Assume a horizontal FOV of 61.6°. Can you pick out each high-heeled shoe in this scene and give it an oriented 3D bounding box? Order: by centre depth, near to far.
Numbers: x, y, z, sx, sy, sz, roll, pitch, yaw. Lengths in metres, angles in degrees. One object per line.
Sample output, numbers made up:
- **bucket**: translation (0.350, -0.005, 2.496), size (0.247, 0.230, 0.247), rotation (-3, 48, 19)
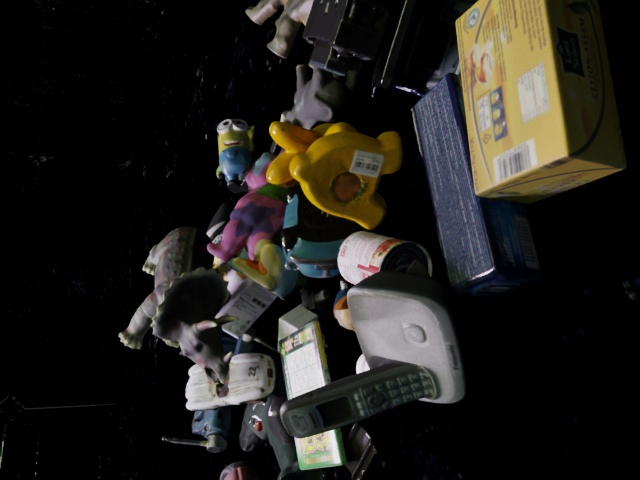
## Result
- **high-heeled shoe**: translation (-0.181, 0.026, 1.122), size (0.145, 0.086, 0.248), rotation (-24, 69, 57)

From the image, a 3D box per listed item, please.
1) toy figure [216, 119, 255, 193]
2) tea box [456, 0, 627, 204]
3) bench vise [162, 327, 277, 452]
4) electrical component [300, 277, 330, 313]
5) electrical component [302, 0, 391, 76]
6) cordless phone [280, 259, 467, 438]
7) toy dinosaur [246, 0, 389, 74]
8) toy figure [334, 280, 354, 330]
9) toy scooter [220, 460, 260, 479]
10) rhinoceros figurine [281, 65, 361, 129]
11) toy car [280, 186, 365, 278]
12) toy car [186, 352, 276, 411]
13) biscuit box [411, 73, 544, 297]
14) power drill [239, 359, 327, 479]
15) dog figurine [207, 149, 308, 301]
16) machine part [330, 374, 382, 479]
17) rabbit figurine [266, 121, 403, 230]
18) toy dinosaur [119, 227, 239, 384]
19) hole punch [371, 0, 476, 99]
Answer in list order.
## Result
- **toy figure**: translation (-0.185, -0.181, 1.162), size (0.089, 0.082, 0.180), rotation (-47, 47, 49)
- **tea box**: translation (0.172, -0.124, 0.435), size (0.098, 0.068, 0.169), rotation (-24, 63, 60)
- **bench vise**: translation (-0.169, 0.253, 0.978), size (0.240, 0.129, 0.224), rotation (-57, 13, 37)
- **electrical component**: translation (-0.012, 0.080, 0.827), size (0.094, 0.021, 0.063), rotation (-39, 51, 57)
- **electrical component**: translation (0.032, -0.262, 0.626), size (0.115, 0.058, 0.134), rotation (48, 122, 61)
- **cordless phone**: translation (0.038, 0.110, 0.506), size (0.089, 0.184, 0.146), rotation (-115, 5, -57)
- **toy dinosaur**: translation (0.000, -0.358, 0.793), size (0.472, 0.105, 0.198), rotation (54, 130, 38)
- **toy figure**: translation (0.057, 0.088, 0.639), size (0.155, 0.058, 0.064), rotation (10, 110, 62)
- **toy scooter**: translation (-0.139, 0.498, 0.955), size (0.135, 0.075, 0.183), rotation (-132, 49, -57)
- **rhinoceros figurine**: translation (-0.003, -0.201, 0.799), size (0.190, 0.073, 0.112), rotation (-172, 87, -70)
- **toy car**: translation (-0.002, -0.002, 0.736), size (0.162, 0.109, 0.102), rotation (-100, 10, -48)
- **toy car**: translation (-0.148, 0.225, 0.848), size (0.202, 0.056, 0.073), rotation (-20, 60, 36)
- **biscuit box**: translation (0.141, -0.051, 0.495), size (0.063, 0.059, 0.202), rotation (-39, 51, 54)
- **power drill**: translation (-0.065, 0.321, 0.844), size (0.207, 0.086, 0.231), rotation (-113, 39, -56)
- **dog figurine**: translation (-0.063, -0.038, 0.828), size (0.192, 0.108, 0.219), rotation (27, 83, 29)
- **machine part**: translation (0.034, 0.235, 0.691), size (0.139, 0.039, 0.084), rotation (-122, 39, -49)
- **rabbit figurine**: translation (0.013, -0.099, 0.695), size (0.173, 0.162, 0.121), rotation (-95, 9, -60)
- **toy dinosaur**: translation (-0.223, 0.053, 0.891), size (0.192, 0.131, 0.405), rotation (-46, 35, 24)
- **hole punch**: translation (0.112, -0.208, 0.572), size (0.116, 0.092, 0.142), rotation (-94, 16, -66)
